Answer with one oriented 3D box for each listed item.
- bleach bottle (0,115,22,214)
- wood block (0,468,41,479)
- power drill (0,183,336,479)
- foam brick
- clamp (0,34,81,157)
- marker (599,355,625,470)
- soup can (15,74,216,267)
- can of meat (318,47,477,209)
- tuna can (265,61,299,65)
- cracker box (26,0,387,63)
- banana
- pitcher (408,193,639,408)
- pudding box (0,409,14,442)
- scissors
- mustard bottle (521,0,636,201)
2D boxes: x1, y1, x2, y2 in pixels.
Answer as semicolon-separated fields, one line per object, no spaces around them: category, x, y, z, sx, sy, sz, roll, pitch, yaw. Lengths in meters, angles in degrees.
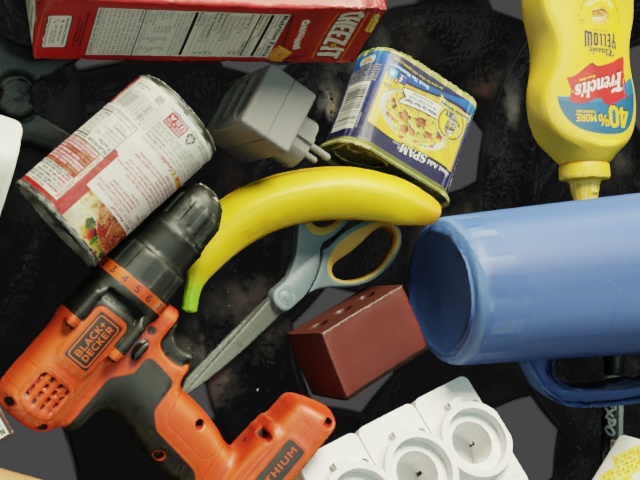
bleach bottle;-0.297;-0.055;0.575;0.250;0.068;0.103;17;114;-19
wood block;-0.123;0.208;0.645;0.205;0.091;0.090;25;76;-25
power drill;-0.080;0.082;0.683;0.187;0.057;0.184;43;82;-17
foam brick;0.026;0.072;0.758;0.078;0.053;0.051;-29;101;-29
clamp;-0.185;-0.079;0.660;0.171;0.039;0.120;-10;94;-25
marker;0.245;0.146;0.892;0.020;0.020;0.121;7;83;-28
soup can;-0.122;-0.043;0.642;0.102;0.069;0.068;-44;108;-15
can of meat;0.059;-0.081;0.784;0.102;0.058;0.084;29;71;-25
tuna can;-0.023;-0.169;0.757;0.086;0.034;0.086;2;86;-29
cracker box;-0.079;-0.199;0.671;0.213;0.072;0.164;-3;69;-23
banana;-0.014;-0.015;0.736;0.197;0.037;0.069;-20;104;-12
pitcher;0.194;0.041;0.813;0.242;0.145;0.149;-4;59;-24
pudding box;-0.245;0.089;0.616;0.089;0.039;0.113;-32;104;-28
scissors;-0.029;0.020;0.752;0.201;0.016;0.096;-27;97;-26
mustard bottle;0.213;-0.124;0.870;0.096;0.058;0.191;0;87;-28
